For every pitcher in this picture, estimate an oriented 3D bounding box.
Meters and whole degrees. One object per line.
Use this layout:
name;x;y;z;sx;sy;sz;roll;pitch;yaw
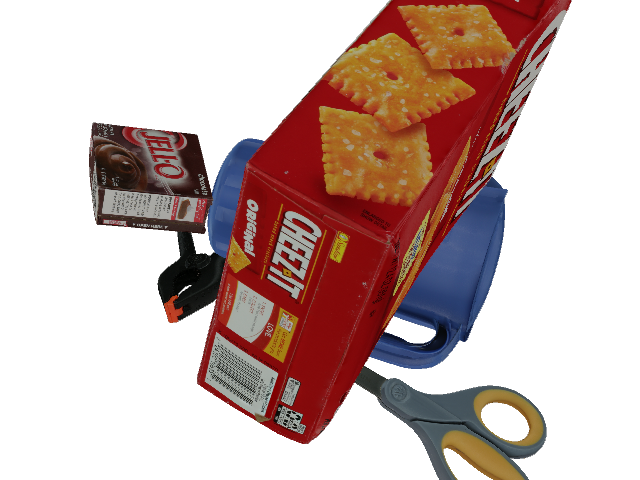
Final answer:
pitcher;0.028;0.001;0.909;0.243;0.145;0.149;15;19;12

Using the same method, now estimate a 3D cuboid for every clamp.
clamp;-0.130;0.031;1.248;0.120;0.039;0.171;-6;38;18

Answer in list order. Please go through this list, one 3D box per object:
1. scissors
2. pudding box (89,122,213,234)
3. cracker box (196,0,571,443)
scissors;0.063;0.091;0.669;0.096;0.202;0.016;-39;-10;-36
pudding box;-0.139;-0.052;0.862;0.090;0.039;0.113;4;34;-17
cracker box;0.034;-0.029;0.507;0.072;0.213;0.164;30;-39;10
